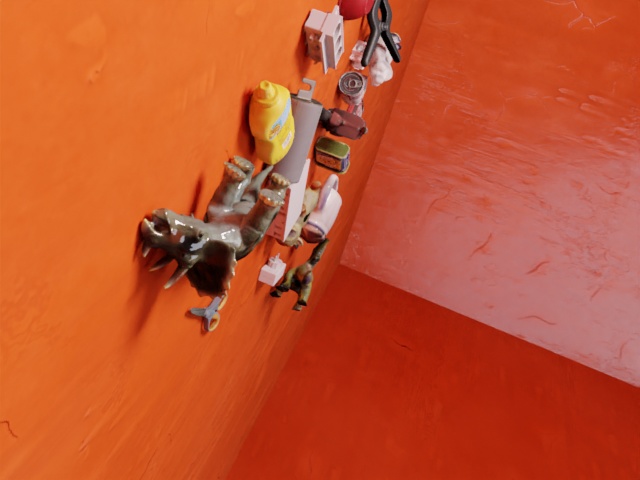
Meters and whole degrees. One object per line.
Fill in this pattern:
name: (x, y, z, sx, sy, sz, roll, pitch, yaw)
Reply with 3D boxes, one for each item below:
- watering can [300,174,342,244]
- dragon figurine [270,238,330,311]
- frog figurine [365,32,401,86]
watering can: (0.005, -0.086, 1.704, 0.104, 0.227, 0.342, 24, -16, 5)
dragon figurine: (-0.042, 0.087, 1.654, 0.122, 0.247, 0.403, 32, -29, -7)
frog figurine: (0.174, -0.544, 1.558, 0.122, 0.159, 0.138, 27, 0, -9)
